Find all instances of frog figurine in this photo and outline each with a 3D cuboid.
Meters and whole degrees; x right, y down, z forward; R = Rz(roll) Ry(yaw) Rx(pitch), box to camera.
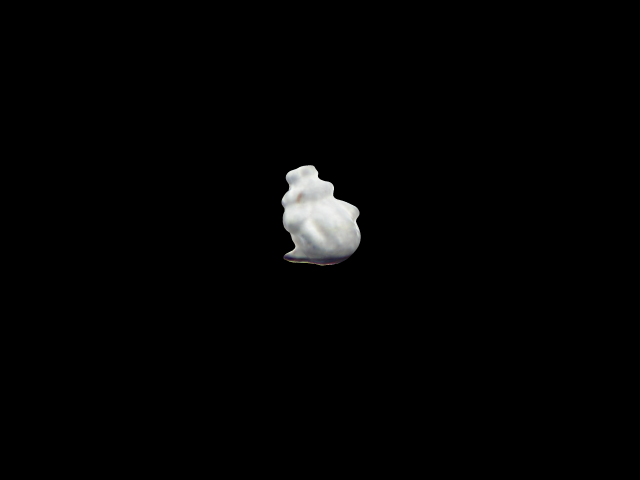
[{"bbox_3d":[0.003,-0.043,0.850,0.138,0.158,0.123,-5,11,-23],"label":"frog figurine"}]
